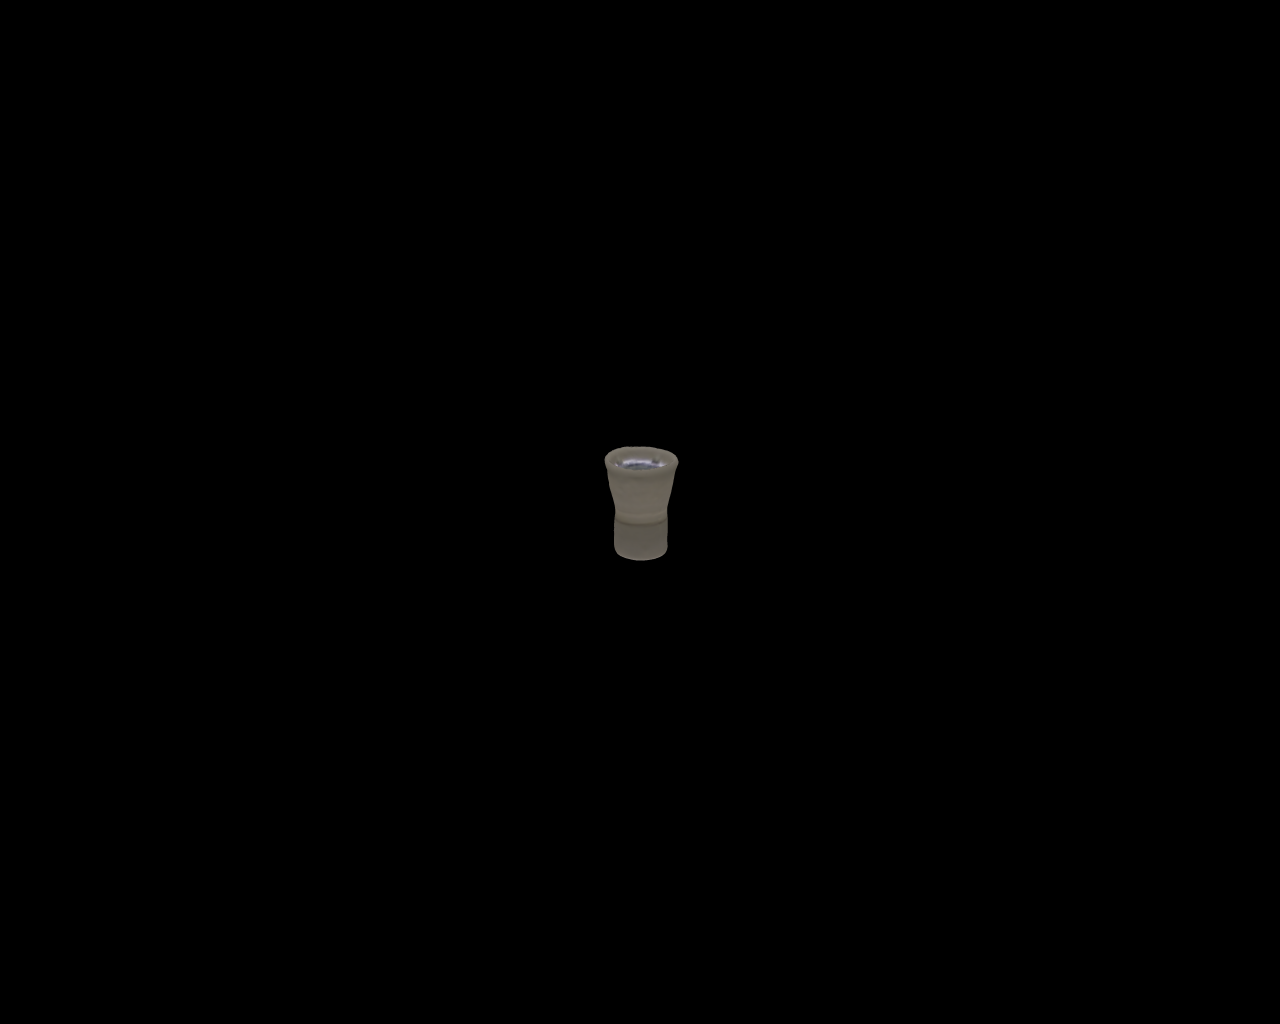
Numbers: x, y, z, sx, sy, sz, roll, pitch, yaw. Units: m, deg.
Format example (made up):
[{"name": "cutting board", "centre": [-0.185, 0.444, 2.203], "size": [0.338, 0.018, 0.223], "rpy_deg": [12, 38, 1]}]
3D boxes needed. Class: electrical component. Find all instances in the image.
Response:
[{"name": "electrical component", "centre": [0.001, -0.003, 0.650], "size": [0.044, 0.065, 0.044], "rpy_deg": [0, 20, 0]}]
